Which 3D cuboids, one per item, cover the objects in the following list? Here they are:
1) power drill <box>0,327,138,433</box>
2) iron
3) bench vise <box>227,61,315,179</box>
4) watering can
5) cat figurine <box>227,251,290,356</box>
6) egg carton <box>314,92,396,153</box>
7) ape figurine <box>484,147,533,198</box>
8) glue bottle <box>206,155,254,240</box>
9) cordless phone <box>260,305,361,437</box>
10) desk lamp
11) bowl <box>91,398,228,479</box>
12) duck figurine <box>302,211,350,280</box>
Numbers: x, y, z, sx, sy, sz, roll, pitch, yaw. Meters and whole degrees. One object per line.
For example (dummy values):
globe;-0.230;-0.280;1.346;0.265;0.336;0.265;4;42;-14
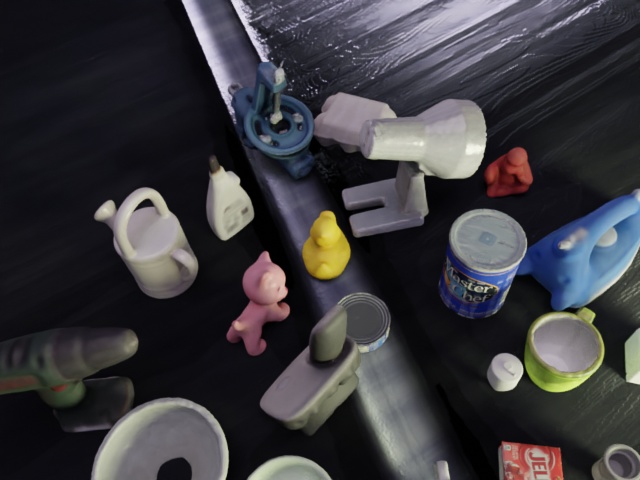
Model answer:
power drill;-0.317;0.176;0.730;0.229;0.209;0.075;-7;55;0
iron;0.416;-0.012;0.849;0.259;0.141;0.118;-32;59;-17
bench vise;-0.102;-0.223;0.981;0.207;0.220;0.122;25;61;20
watering can;-0.261;-0.002;0.857;0.172;0.194;0.101;6;56;9
cat figurine;-0.090;0.086;0.831;0.067;0.118;0.128;22;60;18
egg carton;0.065;-0.210;1.052;0.150;0.069;0.107;17;58;15
ape figurine;0.320;-0.118;0.958;0.077;0.092;0.076;31;63;22
glue bottle;-0.152;-0.074;0.911;0.078;0.173;0.037;-40;62;-21
cordless phone;-0.015;0.160;0.734;0.094;0.185;0.148;32;63;23
desk lamp;0.139;-0.114;0.894;0.203;0.214;0.117;-13;56;-5
bowl;-0.192;0.291;0.724;0.167;0.075;0.167;-2;56;3
duck figurine;0.008;0.003;0.900;0.077;0.086;0.104;4;56;7
